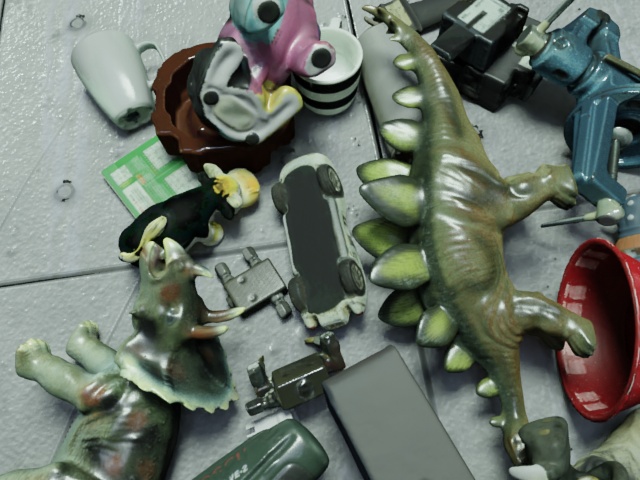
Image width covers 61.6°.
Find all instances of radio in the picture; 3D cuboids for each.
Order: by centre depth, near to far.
[{"bbox_3d":[0.085,0.213,0.446,0.073,0.131,0.230,-26,67,-8],"label":"radio"}]

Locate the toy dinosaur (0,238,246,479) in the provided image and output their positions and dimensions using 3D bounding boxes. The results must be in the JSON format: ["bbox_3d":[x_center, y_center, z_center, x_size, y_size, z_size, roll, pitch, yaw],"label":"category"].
[{"bbox_3d":[-0.202,0.199,0.483,0.192,0.131,0.404,18,75,11],"label":"toy dinosaur"}]

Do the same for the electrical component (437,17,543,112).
[{"bbox_3d":[0.216,-0.230,0.674,0.134,0.058,0.115,34,74,16],"label":"electrical component"}]

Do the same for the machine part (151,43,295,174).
[{"bbox_3d":[-0.114,-0.159,0.645,0.179,0.056,0.179,0,66,0],"label":"machine part"}]

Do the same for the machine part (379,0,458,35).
[{"bbox_3d":[0.147,-0.310,0.725,0.139,0.039,0.084,-22,59,-4],"label":"machine part"}]

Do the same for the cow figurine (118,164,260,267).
[{"bbox_3d":[-0.139,-0.029,0.578,0.167,0.098,0.068,-41,83,-10],"label":"cow figurine"}]

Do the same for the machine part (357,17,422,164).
[{"bbox_3d":[0.098,-0.174,0.646,0.079,0.079,0.243,-14,65,-3],"label":"machine part"}]

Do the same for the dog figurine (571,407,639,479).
[{"bbox_3d":[0.320,0.211,0.464,0.172,0.121,0.190,37,88,20],"label":"dog figurine"}]

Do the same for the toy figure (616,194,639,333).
[{"bbox_3d":[0.330,0.029,0.552,0.064,0.057,0.154,1,68,28],"label":"toy figure"}]

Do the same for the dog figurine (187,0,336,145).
[{"bbox_3d":[-0.067,-0.231,0.590,0.191,0.108,0.219,-45,37,26],"label":"dog figurine"}]

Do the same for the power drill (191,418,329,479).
[{"bbox_3d":[-0.061,0.261,0.402,0.232,0.085,0.207,-41,30,-16],"label":"power drill"}]

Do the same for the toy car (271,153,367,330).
[{"bbox_3d":[-0.001,-0.002,0.582,0.074,0.056,0.202,-20,66,18],"label":"toy car"}]

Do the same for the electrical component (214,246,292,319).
[{"bbox_3d":[-0.072,0.053,0.584,0.063,0.021,0.094,-32,69,-10],"label":"electrical component"}]

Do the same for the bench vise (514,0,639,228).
[{"bbox_3d":[0.297,-0.129,0.569,0.223,0.129,0.240,32,61,-21],"label":"bench vise"}]

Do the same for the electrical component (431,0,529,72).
[{"bbox_3d":[0.176,-0.236,0.621,0.075,0.047,0.119,38,74,19],"label":"electrical component"}]

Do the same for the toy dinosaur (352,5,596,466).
[{"bbox_3d":[0.133,-0.027,0.518,0.199,0.105,0.471,-5,73,-4],"label":"toy dinosaur"}]

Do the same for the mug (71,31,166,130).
[{"bbox_3d":[-0.242,-0.199,0.679,0.109,0.080,0.107,-24,77,-12],"label":"mug"}]

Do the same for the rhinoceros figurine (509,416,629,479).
[{"bbox_3d":[0.199,0.228,0.409,0.112,0.073,0.190,-8,99,33],"label":"rhinoceros figurine"}]

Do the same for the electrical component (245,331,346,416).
[{"bbox_3d":[-0.025,0.129,0.527,0.102,0.078,0.045,-22,91,-1],"label":"electrical component"}]
